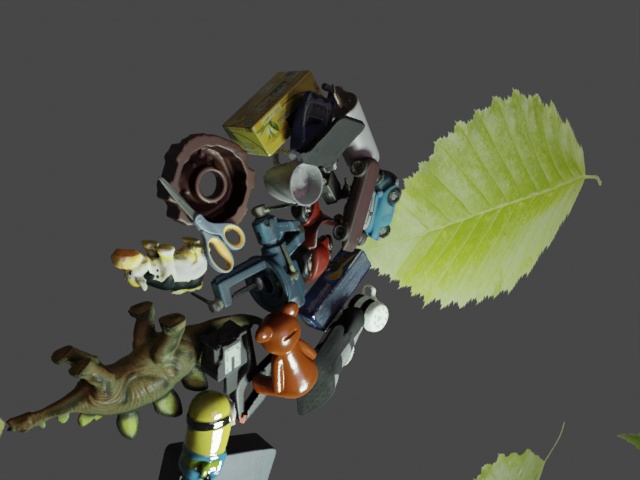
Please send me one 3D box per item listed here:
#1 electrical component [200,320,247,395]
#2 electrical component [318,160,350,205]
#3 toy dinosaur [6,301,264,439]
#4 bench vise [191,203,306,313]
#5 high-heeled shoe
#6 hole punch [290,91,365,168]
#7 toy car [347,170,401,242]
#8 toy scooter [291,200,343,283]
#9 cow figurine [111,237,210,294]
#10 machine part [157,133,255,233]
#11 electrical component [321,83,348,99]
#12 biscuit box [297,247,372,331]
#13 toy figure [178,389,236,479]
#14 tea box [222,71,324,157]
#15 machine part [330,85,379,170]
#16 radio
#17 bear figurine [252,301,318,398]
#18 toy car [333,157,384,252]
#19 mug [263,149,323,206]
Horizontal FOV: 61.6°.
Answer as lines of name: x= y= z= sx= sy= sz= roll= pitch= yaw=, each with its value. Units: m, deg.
electrical component: x=-0.166 y=0.208 z=0.940 sx=0.075 sy=0.048 sz=0.119 roll=-31 pitch=135 yaw=-42
electrical component: x=0.028 y=-0.123 z=1.145 sx=0.102 sy=0.045 sz=0.078 roll=62 pitch=25 yaw=-30
toy dinosaur: x=-0.275 y=0.207 z=0.917 sx=0.471 sy=0.105 sz=0.198 roll=-25 pitch=127 yaw=-33
bench vise: x=-0.118 y=0.054 z=1.015 sx=0.240 sy=0.129 sz=0.223 roll=-29 pitch=117 yaw=-41
high-heeled shoe: x=0.020 y=0.259 z=1.184 sx=0.248 sy=0.086 sz=0.145 roll=-59 pitch=177 yaw=12
hole punch: x=0.001 y=-0.197 z=0.966 sx=0.115 sy=0.092 sz=0.142 roll=-49 pitch=164 yaw=21
toy car: x=0.111 y=-0.081 z=1.222 sx=0.103 sy=0.109 sz=0.161 roll=5 pitch=110 yaw=-22
toy scooter: x=-0.002 y=-0.003 z=1.142 sx=0.135 sy=0.075 sz=0.183 roll=-5 pitch=100 yaw=-45
cow figurine: x=-0.269 y=0.049 z=0.902 sx=0.167 sy=0.068 sz=0.098 roll=-6 pitch=110 yaw=-44
machine part: x=-0.198 y=-0.099 z=0.938 sx=0.179 sy=0.056 sz=0.179 roll=-12 pitch=108 yaw=-41
electrical component: x=0.035 y=-0.292 z=1.136 sx=0.094 sy=0.021 sz=0.063 roll=10 pitch=93 yaw=-45
biscuit box: x=0.031 y=0.106 z=1.211 sx=0.202 sy=0.059 sz=0.062 roll=-52 pitch=133 yaw=-22
toy figure: x=-0.202 y=0.353 z=0.941 sx=0.089 sy=0.082 sz=0.180 roll=16 pitch=93 yaw=-63
tea box: x=-0.083 y=-0.233 z=0.984 sx=0.169 sy=0.098 sz=0.068 roll=-50 pitch=130 yaw=-21
machine part: x=0.068 y=-0.222 z=1.127 sx=0.079 sy=0.079 sz=0.243 roll=-55 pitch=144 yaw=-19
radio: x=-0.205 y=0.469 z=1.071 sx=0.229 sy=0.073 sz=0.131 roll=13 pitch=93 yaw=-44
bear figurine: x=-0.082 y=0.210 z=1.032 sx=0.120 sy=0.132 sz=0.195 roll=-45 pitch=124 yaw=-34
toy car: x=0.077 y=-0.076 z=1.126 sx=0.089 sy=0.053 sz=0.202 roll=12 pitch=95 yaw=-58
mug: x=-0.064 y=-0.120 z=1.026 sx=0.081 sy=0.107 sz=0.109 roll=-43 pitch=122 yaw=-30
